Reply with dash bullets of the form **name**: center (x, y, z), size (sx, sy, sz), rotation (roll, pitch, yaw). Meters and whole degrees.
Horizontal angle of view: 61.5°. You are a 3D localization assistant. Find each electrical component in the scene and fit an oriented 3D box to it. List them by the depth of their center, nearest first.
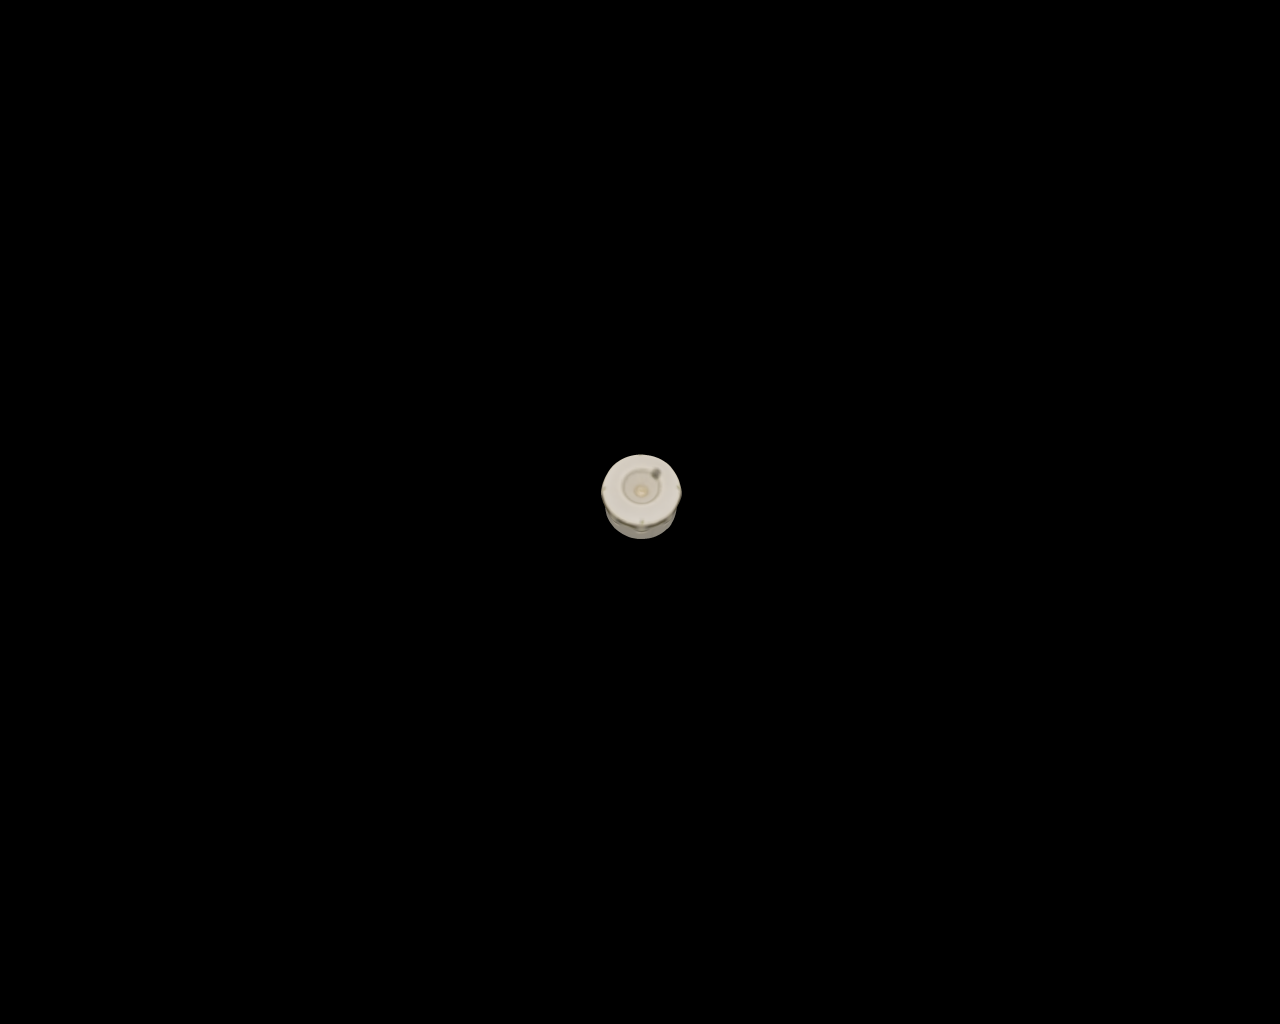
- **electrical component**: center (0.001, -0.003, 0.650), size (0.048, 0.048, 0.062), rotation (0, -24, 0)
